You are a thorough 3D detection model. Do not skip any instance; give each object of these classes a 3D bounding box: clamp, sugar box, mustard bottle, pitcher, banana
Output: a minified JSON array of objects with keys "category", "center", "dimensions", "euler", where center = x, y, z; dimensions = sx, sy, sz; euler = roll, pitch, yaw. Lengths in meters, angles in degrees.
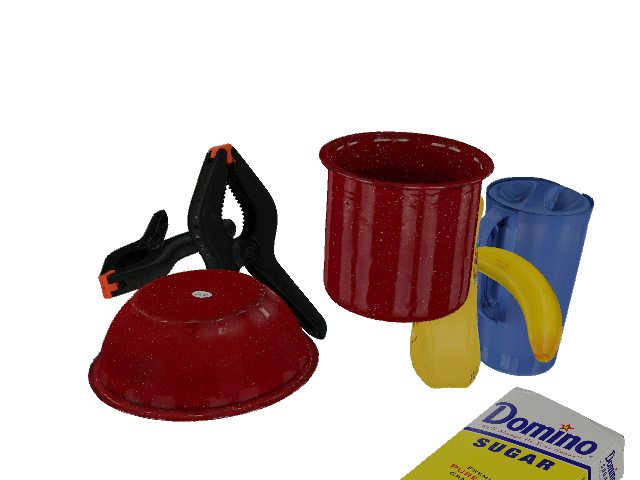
[{"category":"clamp","center":[-0.067,0.015,0.998],"dimensions":[0.164,0.210,0.036],"euler":[-5,-1,-40]},{"category":"sugar box","center":[0.114,0.170,0.709],"dimensions":[0.176,0.048,0.093],"euler":[-33,39,-32]},{"category":"clamp","center":[-0.176,0.013,1.198],"dimensions":[0.120,0.039,0.171],"euler":[-3,29,30]},{"category":"mustard bottle","center":[0.100,0.016,0.852],"dimensions":[0.058,0.192,0.096],"euler":[0,25,4]},{"category":"pitcher","center":[0.258,0.050,1.369],"dimensions":[0.149,0.243,0.145],"euler":[5,23,2]},{"category":"banana","center":[0.205,0.056,1.108],"dimensions":[0.069,0.037,0.198],"euler":[-33,37,-5]}]

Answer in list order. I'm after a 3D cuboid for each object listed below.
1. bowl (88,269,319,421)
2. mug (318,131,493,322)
[{"category":"bowl","center":[-0.082,0.062,0.741],"dimensions":[0.162,0.055,0.162],"euler":[-2,21,1]},{"category":"mug","center":[0.047,-0.012,0.592],"dimensions":[0.093,0.081,0.117],"euler":[9,23,14]}]
